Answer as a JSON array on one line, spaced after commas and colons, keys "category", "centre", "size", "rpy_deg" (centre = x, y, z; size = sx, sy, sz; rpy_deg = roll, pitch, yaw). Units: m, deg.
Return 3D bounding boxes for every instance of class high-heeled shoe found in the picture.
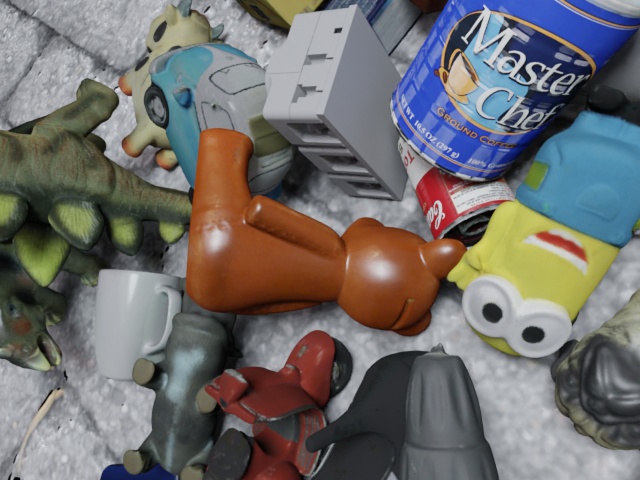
[{"category": "high-heeled shoe", "centre": [0.041, 0.203, 0.391], "size": [0.086, 0.145, 0.248], "rpy_deg": [18, 111, 46]}]

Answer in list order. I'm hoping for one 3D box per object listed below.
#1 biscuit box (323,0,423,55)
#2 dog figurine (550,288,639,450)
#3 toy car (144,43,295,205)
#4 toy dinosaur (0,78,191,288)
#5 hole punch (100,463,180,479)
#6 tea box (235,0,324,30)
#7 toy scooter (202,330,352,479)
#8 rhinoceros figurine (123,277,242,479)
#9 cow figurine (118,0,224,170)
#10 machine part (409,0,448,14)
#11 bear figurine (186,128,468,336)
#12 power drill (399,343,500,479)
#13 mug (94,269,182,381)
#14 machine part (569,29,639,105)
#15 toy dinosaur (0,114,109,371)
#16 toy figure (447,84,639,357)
[{"category": "biscuit box", "centre": [0.023, -0.189, 0.533], "size": [0.202, 0.059, 0.063], "rpy_deg": [-51, 57, 3]}, {"category": "dog figurine", "centre": [0.252, 0.061, 0.303], "size": [0.172, 0.121, 0.190], "rpy_deg": [31, 114, 19]}, {"category": "toy car", "centre": [-0.073, -0.094, 0.466], "size": [0.103, 0.109, 0.161], "rpy_deg": [3, 113, 51]}, {"category": "toy dinosaur", "centre": [-0.260, -0.056, 0.515], "size": [0.472, 0.105, 0.198], "rpy_deg": [7, 54, -7]}, {"category": "hole punch", "centre": [-0.184, 0.260, 0.468], "size": [0.142, 0.092, 0.116], "rpy_deg": [-13, 70, 22]}, {"category": "tea box", "centre": [-0.044, -0.289, 0.572], "size": [0.098, 0.068, 0.170], "rpy_deg": [-49, 35, 4]}, {"category": "toy scooter", "centre": [-0.046, 0.149, 0.401], "size": [0.075, 0.135, 0.184], "rpy_deg": [21, 84, 32]}, {"category": "rhinoceros figurine", "centre": [-0.105, 0.116, 0.465], "size": [0.073, 0.112, 0.190], "rpy_deg": [12, 95, 9]}, {"category": "cow figurine", "centre": [-0.171, -0.193, 0.632], "size": [0.127, 0.085, 0.195], "rpy_deg": [-27, 58, 26]}, {"category": "machine part", "centre": [0.138, -0.267, 0.459], "size": [0.179, 0.056, 0.179], "rpy_deg": [0, 65, 1]}, {"category": "bear figurine", "centre": [-0.001, 0.002, 0.411], "size": [0.196, 0.120, 0.132], "rpy_deg": [2, 48, -11]}, {"category": "power drill", "centre": [0.141, 0.183, 0.287], "size": [0.207, 0.086, 0.232], "rpy_deg": [5, 82, 15]}, {"category": "mug", "centre": [-0.175, 0.086, 0.535], "size": [0.110, 0.080, 0.107], "rpy_deg": [1, 82, 35]}, {"category": "machine part", "centre": [0.214, -0.133, 0.379], "size": [0.244, 0.079, 0.079], "rpy_deg": [16, 80, 41]}, {"category": "toy dinosaur", "centre": [-0.345, -0.035, 0.607], "size": [0.131, 0.192, 0.405], "rpy_deg": [-22, 64, 19]}, {"category": "toy figure", "centre": [0.159, -0.004, 0.349], "size": [0.082, 0.089, 0.180], "rpy_deg": [35, 106, 39]}]
